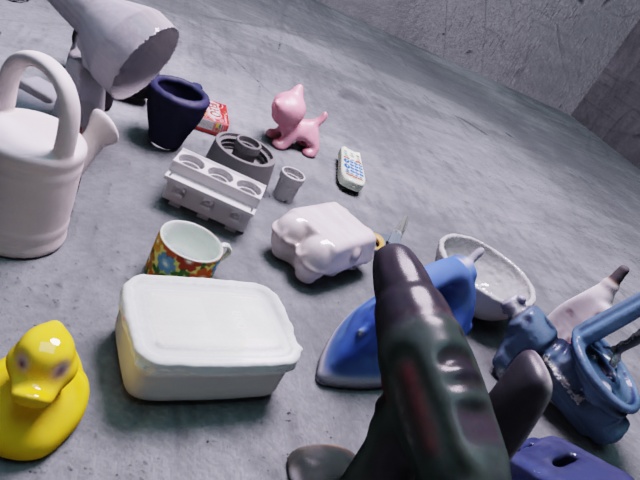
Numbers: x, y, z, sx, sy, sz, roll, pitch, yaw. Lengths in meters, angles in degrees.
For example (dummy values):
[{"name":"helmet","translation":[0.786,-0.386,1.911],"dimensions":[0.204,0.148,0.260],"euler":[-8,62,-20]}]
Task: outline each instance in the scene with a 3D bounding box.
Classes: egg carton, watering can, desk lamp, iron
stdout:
[{"name":"egg carton","translation":[0.007,0.003,0.783],"dimensions":[0.107,0.069,0.151],"euler":[42,31,23]},{"name":"watering can","translation":[-0.276,-0.090,0.555],"dimensions":[0.101,0.194,0.173],"euler":[26,29,-5]},{"name":"desk lamp","translation":[-0.306,-0.235,0.742],"dimensions":[0.203,0.213,0.118],"euler":[30,29,3]},{"name":"iron","translation":[0.107,0.081,0.672],"dimensions":[0.118,0.141,0.259],"euler":[43,32,24]}]

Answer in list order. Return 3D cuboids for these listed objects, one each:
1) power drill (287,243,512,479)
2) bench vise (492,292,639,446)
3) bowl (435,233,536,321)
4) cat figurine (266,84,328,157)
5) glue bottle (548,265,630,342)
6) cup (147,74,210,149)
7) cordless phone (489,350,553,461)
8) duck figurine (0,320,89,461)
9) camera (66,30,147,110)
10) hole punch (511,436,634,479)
[{"name":"power drill","translation":[0.052,0.144,0.451],"dimensions":[0.076,0.208,0.229],"euler":[11,33,-29]},{"name":"bench vise","translation":[0.332,0.129,0.709],"dimensions":[0.207,0.219,0.121],"euler":[29,29,2]},{"name":"bowl","translation":[0.238,0.069,0.874],"dimensions":[0.168,0.074,0.167],"euler":[22,29,-13]},{"name":"cat figurine","translation":[-0.043,-0.226,1.055],"dimensions":[0.128,0.117,0.067],"euler":[7,35,-33]},{"name":"glue bottle","translation":[0.401,0.106,0.855],"dimensions":[0.037,0.173,0.078],"euler":[10,33,-30]},{"name":"cup","translation":[-0.219,-0.192,0.872],"dimensions":[0.091,0.095,0.118],"euler":[28,29,-1]},{"name":"cordless phone","translation":[0.151,0.155,0.544],"dimensions":[0.094,0.185,0.147],"euler":[19,30,-17]},{"name":"duck figurine","translation":[-0.207,0.097,0.428],"dimensions":[0.078,0.086,0.104],"euler":[17,31,-20]},{"name":"camera","translation":[-0.324,-0.274,0.905],"dimensions":[0.137,0.100,0.143],"euler":[12,33,-27]},{"name":"hole punch","translation":[0.242,0.243,0.581],"dimensions":[0.109,0.091,0.100],"euler":[1,39,-40]}]
